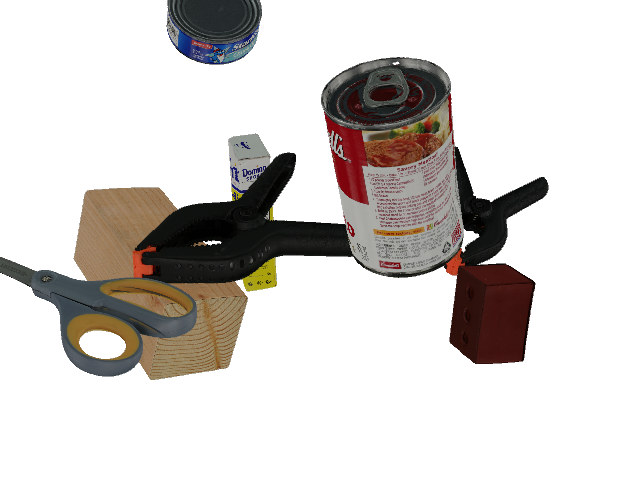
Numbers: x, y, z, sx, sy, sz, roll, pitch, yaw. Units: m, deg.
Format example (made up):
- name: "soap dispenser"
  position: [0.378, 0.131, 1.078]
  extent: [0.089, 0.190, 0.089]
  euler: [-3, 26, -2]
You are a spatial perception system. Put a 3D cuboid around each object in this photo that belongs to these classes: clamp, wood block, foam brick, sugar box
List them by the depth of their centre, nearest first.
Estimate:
- name: "clamp"
  position: [-0.062, -0.014, 0.883]
  extent: [0.209, 0.036, 0.165]
  euler: [-15, 36, -24]
- name: "foam brick"
  position: [0.153, 0.065, 0.956]
  extent: [0.051, 0.078, 0.053]
  euler: [-4, 19, -22]
- name: "wood block"
  position: [-0.167, 0.037, 1.080]
  extent: [0.090, 0.091, 0.206]
  euler: [-4, 35, -35]
- name: "clamp"
  position: [0.161, -0.035, 1.152]
  extent: [0.120, 0.039, 0.171]
  euler: [24, 49, 22]
- name: "sugar box"
  position: [-0.086, -0.035, 1.331]
  extent: [0.048, 0.176, 0.093]
  euler: [-9, 24, -10]

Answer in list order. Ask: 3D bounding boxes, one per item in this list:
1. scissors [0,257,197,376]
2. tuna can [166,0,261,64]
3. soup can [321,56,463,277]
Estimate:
- name: "scissors"
  position: [-0.181, 0.042, 0.699]
  extent: [0.202, 0.016, 0.096]
  euler: [9, 36, 12]
- name: "tuna can"
  position: [-0.098, -0.203, 0.977]
  extent: [0.086, 0.086, 0.034]
  euler: [0, -32, -11]
- name: "soup can"
  position: [0.042, -0.039, 0.582]
  extent: [0.068, 0.102, 0.068]
  euler: [-8, 38, 6]
